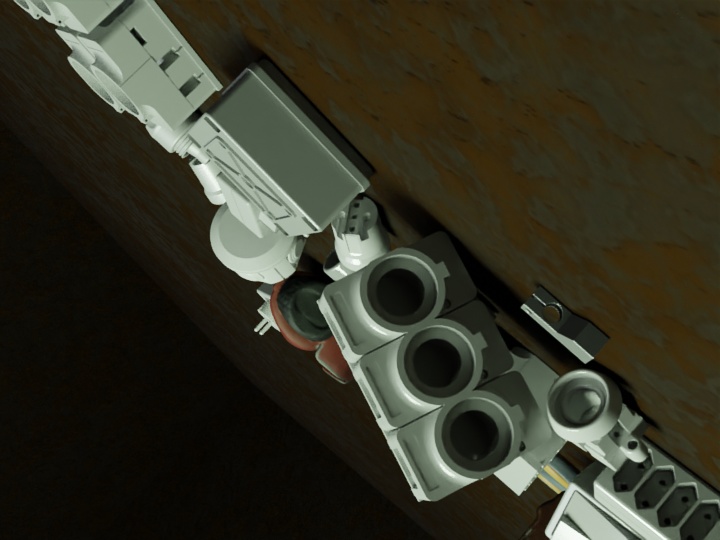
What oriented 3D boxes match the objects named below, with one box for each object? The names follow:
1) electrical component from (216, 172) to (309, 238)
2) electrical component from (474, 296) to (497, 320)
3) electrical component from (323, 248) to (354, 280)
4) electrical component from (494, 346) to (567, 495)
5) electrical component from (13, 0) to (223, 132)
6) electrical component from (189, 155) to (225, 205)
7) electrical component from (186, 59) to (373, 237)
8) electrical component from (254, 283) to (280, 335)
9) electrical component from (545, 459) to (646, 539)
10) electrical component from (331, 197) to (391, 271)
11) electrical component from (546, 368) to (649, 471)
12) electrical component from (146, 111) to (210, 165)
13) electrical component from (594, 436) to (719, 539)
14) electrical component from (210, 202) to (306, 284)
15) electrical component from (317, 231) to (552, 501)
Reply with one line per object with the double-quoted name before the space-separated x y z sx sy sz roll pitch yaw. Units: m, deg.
"electrical component" -0.071 -0.055 0.890 0.076 0.047 0.083 41 168 13
"electrical component" 0.040 0.050 0.765 0.061 0.096 0.061 43 168 5
"electrical component" 0.000 0.000 0.870 0.046 0.040 0.040 42 170 -19
"electrical component" 0.114 0.112 0.824 0.089 0.061 0.150 40 168 14
"electrical component" -0.200 -0.192 0.801 0.105 0.060 0.186 28 161 54
"electrical component" -0.133 -0.090 0.998 0.040 0.040 0.046 29 156 51
"electrical component" -0.057 -0.079 0.732 0.108 0.056 0.109 46 168 -11
"electrical component" -0.095 0.047 1.273 0.047 0.075 0.083 48 168 -23
"electrical component" 0.194 0.195 0.796 0.096 0.061 0.061 37 129 27
"electrical component" -0.001 -0.027 0.773 0.040 0.040 0.046 37 163 27
"electrical component" 0.148 0.092 0.683 0.066 0.048 0.055 33 172 42
"electrical component" -0.154 -0.120 0.952 0.062 0.043 0.043 43 169 -3
"electrical component" 0.206 0.163 0.731 0.083 0.047 0.075 38 167 26
"electrical component" -0.090 -0.029 0.973 0.080 0.080 0.051 38 173 23
"electrical component" 0.046 0.062 0.694 0.150 0.089 0.061 63 170 7
